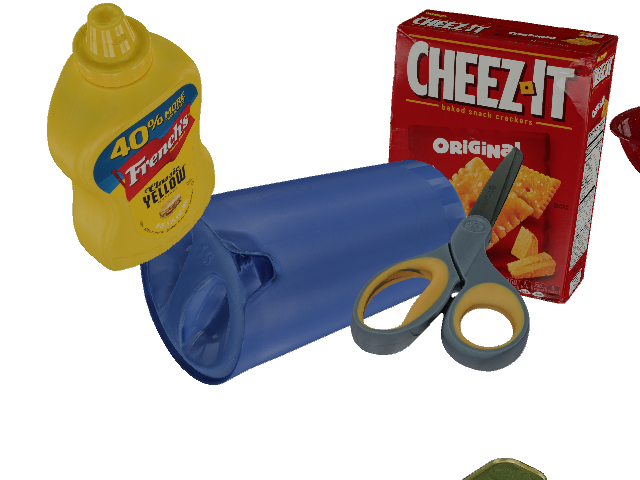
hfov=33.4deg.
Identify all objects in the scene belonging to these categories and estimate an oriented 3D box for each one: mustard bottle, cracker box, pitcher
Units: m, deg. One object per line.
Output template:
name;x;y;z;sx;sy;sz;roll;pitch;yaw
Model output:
mustard bottle;-0.109;-0.064;0.614;0.096;0.058;0.192;-41;-23;-22
cracker box;0.141;-0.068;0.874;0.164;0.214;0.072;14;28;24
pitcher;-0.011;0.013;0.823;0.242;0.145;0.149;-16;41;-37

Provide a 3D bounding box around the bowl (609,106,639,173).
bowl;0.346;-0.082;0.971;0.162;0.055;0.162;-5;22;2

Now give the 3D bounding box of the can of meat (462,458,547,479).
can of meat;0.142;0.244;0.889;0.101;0.084;0.058;-22;28;-37

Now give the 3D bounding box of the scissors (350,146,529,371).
scissors;0.095;0.008;0.574;0.096;0.016;0.201;26;44;30
